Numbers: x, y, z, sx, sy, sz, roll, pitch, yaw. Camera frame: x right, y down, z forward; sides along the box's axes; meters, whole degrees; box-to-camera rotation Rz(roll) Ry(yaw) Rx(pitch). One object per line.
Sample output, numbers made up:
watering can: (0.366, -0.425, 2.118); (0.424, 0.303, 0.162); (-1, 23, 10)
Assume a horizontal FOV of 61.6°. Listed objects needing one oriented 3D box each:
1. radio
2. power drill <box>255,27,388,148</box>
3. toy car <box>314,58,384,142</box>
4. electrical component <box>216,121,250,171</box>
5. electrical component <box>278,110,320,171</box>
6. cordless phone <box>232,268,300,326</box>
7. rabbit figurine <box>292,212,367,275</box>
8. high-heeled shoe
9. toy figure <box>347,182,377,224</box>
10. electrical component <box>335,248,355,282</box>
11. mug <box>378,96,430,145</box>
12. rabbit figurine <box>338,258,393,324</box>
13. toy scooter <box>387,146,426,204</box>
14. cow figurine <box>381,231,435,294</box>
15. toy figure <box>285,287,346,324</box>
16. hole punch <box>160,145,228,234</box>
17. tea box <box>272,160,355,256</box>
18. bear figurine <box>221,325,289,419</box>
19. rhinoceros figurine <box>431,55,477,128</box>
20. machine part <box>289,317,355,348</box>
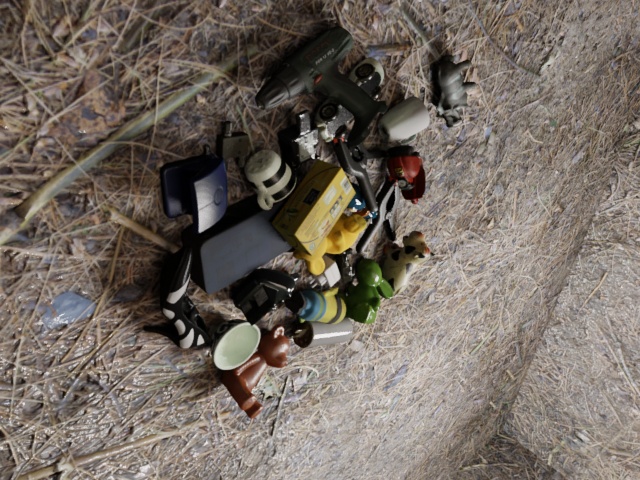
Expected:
radio: (-0.159, -0.002, 1.080); (0.229, 0.073, 0.130); (-31, 135, -31)
power drill: (0.014, -0.270, 1.015); (0.207, 0.086, 0.232); (40, 73, -13)
toy car: (0.060, -0.291, 1.121); (0.202, 0.056, 0.073); (-49, 148, -7)
electrical component: (-0.159, -0.175, 0.993); (0.063, 0.021, 0.093); (-19, 128, -38)
electrical component: (-0.043, -0.206, 1.075); (0.075, 0.048, 0.119); (-34, 137, -26)
cordless phone: (-0.090, 0.100, 1.194); (0.184, 0.089, 0.146); (-24, 165, -46)
rabbit figurine: (-0.002, -0.004, 1.211); (0.162, 0.122, 0.173); (-53, 169, 32)
high-heeled shoe: (-0.246, 0.120, 1.046); (0.145, 0.086, 0.248); (12, 125, -31)
toy figure: (0.095, -0.091, 1.301); (0.064, 0.058, 0.154); (-51, 147, 1)
electrical component: (0.067, 0.060, 1.375); (0.045, 0.078, 0.102); (-15, 124, -10)
mug: (0.191, -0.269, 1.266); (0.107, 0.081, 0.109); (-29, 144, -15)
rabbit figurine: (0.133, 0.138, 1.463); (0.159, 0.121, 0.170); (16, 89, -46)
toy scooter: (0.217, -0.156, 1.319); (0.184, 0.075, 0.135); (-3, 88, -66)
cow figurine: (0.238, 0.063, 1.510); (0.085, 0.127, 0.194); (-3, 121, -49)
toy figure: (-0.007, 0.169, 1.350); (0.082, 0.089, 0.180); (-22, 162, 31)
hole punch: (-0.208, -0.085, 0.955); (0.116, 0.092, 0.142); (-27, 130, -38)
tea box: (-0.010, -0.065, 1.091); (0.169, 0.068, 0.098); (-54, 144, -15)
bear figurine: (-0.134, 0.309, 1.289); (0.196, 0.132, 0.120); (-35, 150, -17)
rhinoceros figurine: (0.332, -0.366, 1.344); (0.112, 0.073, 0.190); (-45, 141, -17)
machine part: (0.009, 0.242, 1.432); (0.243, 0.079, 0.079); (5, 113, -50)
